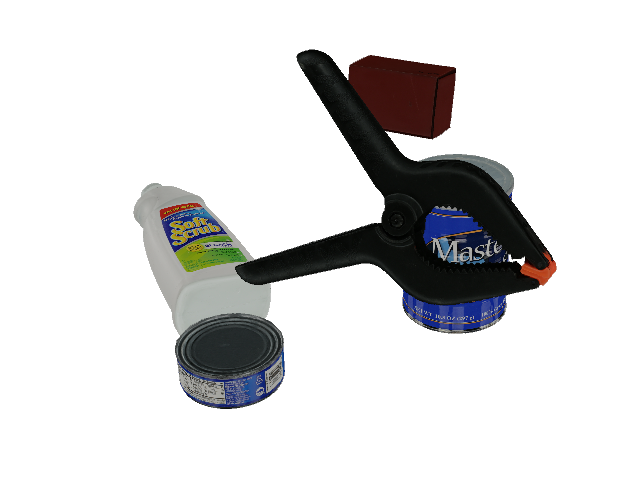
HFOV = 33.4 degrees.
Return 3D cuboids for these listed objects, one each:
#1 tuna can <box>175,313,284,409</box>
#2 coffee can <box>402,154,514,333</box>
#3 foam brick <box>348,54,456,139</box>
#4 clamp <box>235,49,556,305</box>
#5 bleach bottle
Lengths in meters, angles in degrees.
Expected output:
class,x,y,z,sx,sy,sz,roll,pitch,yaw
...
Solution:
class,x,y,z,sx,sy,sz,roll,pitch,yaw
tuna can,-0.071,0.095,0.846,0.086,0.034,0.086,-2,30,1
coffee can,0.129,0.002,1.017,0.103,0.140,0.103,-2,30,1
foam brick,0.065,-0.118,0.874,0.078,0.051,0.052,13,22,21
clamp,0.051,-0.026,0.687,0.210,0.165,0.036,15,16,18
bleach bottle,-0.143,0.006,1.111,0.102,0.068,0.251,-9,31,-25
